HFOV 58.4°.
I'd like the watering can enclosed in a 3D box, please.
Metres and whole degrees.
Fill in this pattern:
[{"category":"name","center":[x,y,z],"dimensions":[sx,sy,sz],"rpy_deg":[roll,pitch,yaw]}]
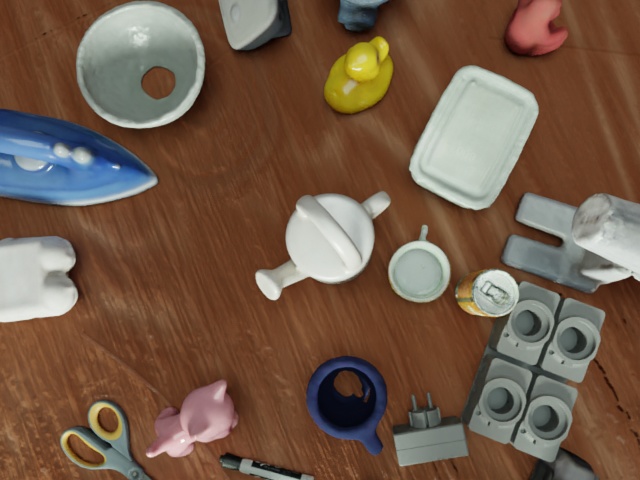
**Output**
[{"category":"watering can","center":[0.007,0.004,0.652],"dimensions":[0.101,0.194,0.173],"rpy_deg":[30,87,6]}]

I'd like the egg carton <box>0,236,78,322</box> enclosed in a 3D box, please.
[{"category":"egg carton","center":[-0.387,0.050,0.735],"dimensions":[0.150,0.069,0.107],"rpy_deg":[-8,84,3]}]

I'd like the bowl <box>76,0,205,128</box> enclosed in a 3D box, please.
[{"category":"bowl","center":[-0.223,-0.218,0.749],"dimensions":[0.167,0.075,0.167],"rpy_deg":[0,84,4]}]

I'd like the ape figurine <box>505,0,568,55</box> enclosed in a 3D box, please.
[{"category":"ape figurine","center":[0.274,-0.278,0.716],"dimensions":[0.076,0.092,0.078],"rpy_deg":[-23,83,1]}]

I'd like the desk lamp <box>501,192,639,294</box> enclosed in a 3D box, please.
[{"category":"desk lamp","center":[0.329,0.011,0.622],"dimensions":[0.203,0.213,0.118],"rpy_deg":[18,86,5]}]

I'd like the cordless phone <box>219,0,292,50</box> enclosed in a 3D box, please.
[{"category":"cordless phone","center":[-0.095,-0.333,0.698],"dimensions":[0.094,0.185,0.147],"rpy_deg":[-15,83,2]}]

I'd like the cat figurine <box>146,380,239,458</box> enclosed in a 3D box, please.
[{"category":"cat figurine","center":[-0.148,0.216,0.679],"dimensions":[0.128,0.118,0.067],"rpy_deg":[-33,83,0]}]

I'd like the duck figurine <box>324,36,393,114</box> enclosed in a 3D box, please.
[{"category":"duck figurine","center":[0.049,-0.214,0.727],"dimensions":[0.104,0.086,0.077],"rpy_deg":[-43,83,-1]}]

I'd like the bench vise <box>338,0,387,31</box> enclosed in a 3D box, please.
[{"category":"bench vise","center":[0.054,-0.386,0.677],"dimensions":[0.121,0.220,0.207],"rpy_deg":[-3,84,4]}]

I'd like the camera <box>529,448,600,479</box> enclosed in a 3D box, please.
[{"category":"camera","center":[0.304,0.332,0.648],"dimensions":[0.136,0.101,0.143],"rpy_deg":[25,86,6]}]

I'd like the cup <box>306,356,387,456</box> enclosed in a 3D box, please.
[{"category":"cup","center":[0.040,0.192,0.681],"dimensions":[0.091,0.095,0.118],"rpy_deg":[-31,83,0]}]

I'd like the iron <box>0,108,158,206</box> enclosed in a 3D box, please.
[{"category":"iron","center":[-0.347,-0.110,0.712],"dimensions":[0.258,0.141,0.119],"rpy_deg":[9,85,4]}]
